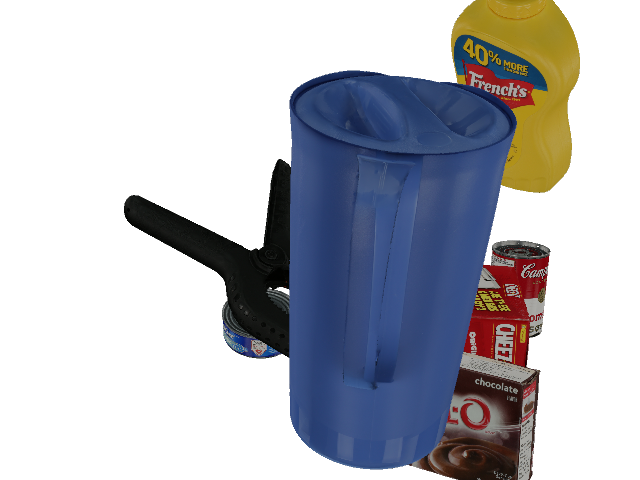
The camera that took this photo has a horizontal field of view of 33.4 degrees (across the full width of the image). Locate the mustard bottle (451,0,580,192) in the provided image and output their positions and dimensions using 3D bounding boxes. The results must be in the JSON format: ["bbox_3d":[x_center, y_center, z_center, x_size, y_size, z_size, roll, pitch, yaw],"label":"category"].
[{"bbox_3d":[0.140,-0.124,0.777,0.096,0.191,0.058,32,60,29],"label":"mustard bottle"}]

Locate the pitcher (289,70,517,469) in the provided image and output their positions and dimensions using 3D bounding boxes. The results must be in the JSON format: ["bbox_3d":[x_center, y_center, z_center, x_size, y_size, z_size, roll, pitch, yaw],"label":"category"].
[{"bbox_3d":[0.038,0.027,0.670,0.149,0.243,0.145,-16,34,-32],"label":"pitcher"}]

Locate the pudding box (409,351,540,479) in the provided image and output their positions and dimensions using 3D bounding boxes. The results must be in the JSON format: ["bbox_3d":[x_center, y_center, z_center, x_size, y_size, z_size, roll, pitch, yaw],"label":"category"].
[{"bbox_3d":[0.104,0.130,0.796,0.114,0.090,0.039,10,20,29],"label":"pudding box"}]

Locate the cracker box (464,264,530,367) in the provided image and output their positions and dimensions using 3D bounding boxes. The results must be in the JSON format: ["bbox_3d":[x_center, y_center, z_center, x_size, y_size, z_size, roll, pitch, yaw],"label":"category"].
[{"bbox_3d":[0.091,0.077,1.062,0.214,0.072,0.164,3,17,5],"label":"cracker box"}]

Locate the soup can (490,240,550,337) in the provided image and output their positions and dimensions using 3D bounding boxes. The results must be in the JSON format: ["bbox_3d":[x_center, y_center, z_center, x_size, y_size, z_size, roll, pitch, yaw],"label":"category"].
[{"bbox_3d":[0.234,0.058,1.269,0.068,0.102,0.068,2,15,-1],"label":"soup can"}]

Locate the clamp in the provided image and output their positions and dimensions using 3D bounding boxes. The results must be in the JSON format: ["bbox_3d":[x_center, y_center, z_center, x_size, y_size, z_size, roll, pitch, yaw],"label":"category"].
[{"bbox_3d":[-0.057,0.021,0.872,0.164,0.210,0.036,-11,-35,-30],"label":"clamp"}]

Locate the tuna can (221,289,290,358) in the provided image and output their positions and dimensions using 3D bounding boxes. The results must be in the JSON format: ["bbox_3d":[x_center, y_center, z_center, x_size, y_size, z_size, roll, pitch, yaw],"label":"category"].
[{"bbox_3d":[-0.067,0.092,1.190,0.086,0.034,0.086,1,36,-1],"label":"tuna can"}]
